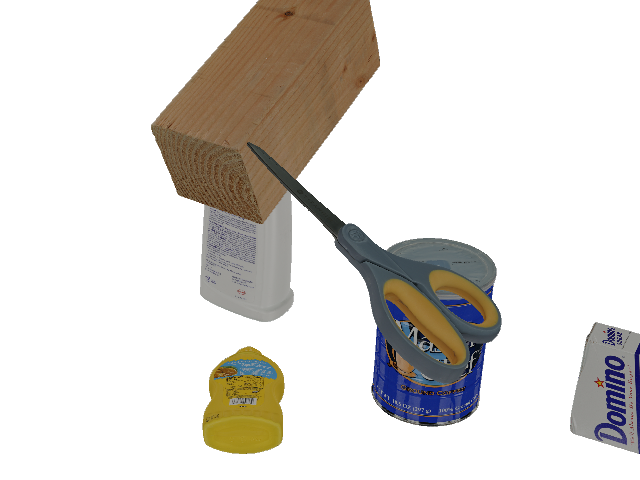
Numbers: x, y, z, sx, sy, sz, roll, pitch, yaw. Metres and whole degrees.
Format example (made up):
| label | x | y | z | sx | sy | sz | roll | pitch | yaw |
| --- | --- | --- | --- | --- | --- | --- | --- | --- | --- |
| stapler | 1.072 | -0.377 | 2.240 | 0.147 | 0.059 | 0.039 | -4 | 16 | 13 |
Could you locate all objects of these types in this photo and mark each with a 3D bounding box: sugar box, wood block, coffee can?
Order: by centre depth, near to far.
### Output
| label | x | y | z | sx | sy | sz | roll | pitch | yaw |
| --- | --- | --- | --- | --- | --- | --- | --- | --- | --- |
| sugar box | 0.297 | 0.136 | 0.863 | 0.176 | 0.093 | 0.048 | 13 | 25 | 20 |
| wood block | -0.040 | -0.126 | 0.909 | 0.091 | 0.205 | 0.090 | 19 | -33 | 26 |
| coffee can | 0.101 | 0.082 | 0.974 | 0.103 | 0.140 | 0.103 | 2 | 28 | -1 |

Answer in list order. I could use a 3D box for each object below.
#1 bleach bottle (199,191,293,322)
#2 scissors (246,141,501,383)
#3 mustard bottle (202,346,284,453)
| label | x | y | z | sx | sy | sz | roll | pitch | yaw |
| --- | --- | --- | --- | --- | --- | --- | --- | --- | --- |
| bleach bottle | -0.069 | -0.046 | 1.093 | 0.103 | 0.251 | 0.068 | 19 | 30 | 22 |
| scissors | 0.038 | 0.004 | 0.660 | 0.096 | 0.202 | 0.016 | -7 | -40 | -38 |
| mustard bottle | -0.094 | 0.191 | 1.349 | 0.096 | 0.058 | 0.191 | -2 | 26 | 0 |
